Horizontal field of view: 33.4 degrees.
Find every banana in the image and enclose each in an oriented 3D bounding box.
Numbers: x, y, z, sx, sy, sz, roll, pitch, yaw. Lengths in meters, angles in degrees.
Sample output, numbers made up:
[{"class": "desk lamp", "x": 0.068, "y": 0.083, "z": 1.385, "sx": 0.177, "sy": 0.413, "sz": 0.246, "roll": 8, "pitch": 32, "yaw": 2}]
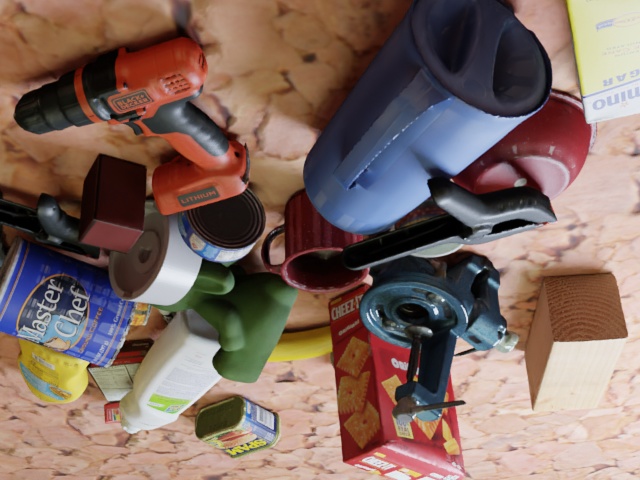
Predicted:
[{"class": "banana", "x": -0.049, "y": 0.131, "z": 1.373, "sx": 0.197, "sy": 0.037, "sz": 0.070, "roll": 2, "pitch": 148, "yaw": -6}]

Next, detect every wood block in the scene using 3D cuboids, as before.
[{"class": "wood block", "x": 0.320, "y": 0.135, "z": 1.352, "sx": 0.090, "sy": 0.091, "sz": 0.206, "roll": -3, "pitch": 147, "yaw": 1}]

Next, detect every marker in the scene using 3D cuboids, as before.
[{"class": "marker", "x": -0.186, "y": 0.094, "z": 1.322, "sx": 0.020, "sy": 0.020, "sz": 0.121, "roll": -6, "pitch": 148, "yaw": 6}]

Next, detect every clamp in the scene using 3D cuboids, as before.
[{"class": "clamp", "x": -0.290, "y": -0.017, "z": 1.106, "sx": 0.120, "sy": 0.039, "sz": 0.171, "roll": 13, "pitch": 165, "yaw": 21}, {"class": "clamp", "x": 0.131, "y": -0.016, "z": 0.994, "sx": 0.209, "sy": 0.036, "sz": 0.165, "roll": -3, "pitch": 159, "yaw": -38}]

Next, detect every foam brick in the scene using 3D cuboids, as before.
[{"class": "foam brick", "x": -0.207, "y": -0.035, "z": 1.063, "sx": 0.051, "sy": 0.078, "sz": 0.053, "roll": 13, "pitch": 146, "yaw": -25}]

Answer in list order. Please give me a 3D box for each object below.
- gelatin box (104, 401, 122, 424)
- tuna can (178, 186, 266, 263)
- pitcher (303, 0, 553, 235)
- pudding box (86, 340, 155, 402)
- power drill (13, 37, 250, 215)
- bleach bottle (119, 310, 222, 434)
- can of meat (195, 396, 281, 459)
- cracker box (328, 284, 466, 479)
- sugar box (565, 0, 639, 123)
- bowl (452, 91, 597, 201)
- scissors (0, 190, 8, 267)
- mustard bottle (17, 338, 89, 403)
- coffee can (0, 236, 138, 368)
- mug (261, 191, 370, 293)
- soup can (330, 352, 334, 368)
[{"class": "gelatin box", "x": -0.259, "y": 0.239, "z": 1.505, "sx": 0.073, "sy": 0.030, "sz": 0.089, "roll": -5, "pitch": 177, "yaw": 1}, {"class": "tuna can", "x": -0.100, "y": -0.021, "z": 1.084, "sx": 0.086, "sy": 0.086, "sz": 0.034, "roll": 11, "pitch": 147, "yaw": -20}, {"class": "pitcher", "x": 0.073, "y": -0.097, "z": 0.926, "sx": 0.149, "sy": 0.145, "sz": 0.243, "roll": 10, "pitch": 149, "yaw": -24}, {"class": "pudding box", "x": -0.256, "y": 0.176, "z": 1.432, "sx": 0.090, "sy": 0.039, "sz": 0.113, "roll": -5, "pitch": 146, "yaw": 3}, {"class": "power drill", "x": -0.161, "y": -0.097, "z": 0.985, "sx": 0.185, "sy": 0.057, "sz": 0.187, "roll": -14, "pitch": 146, "yaw": 17}, {"class": "bleach bottle", "x": -0.191, "y": 0.173, "z": 1.353, "sx": 0.102, "sy": 0.068, "sz": 0.251, "roll": 20, "pitch": 133, "yaw": -30}, {"class": "can of meat", "x": -0.123, "y": 0.277, "z": 1.583, "sx": 0.102, "sy": 0.057, "sz": 0.083, "roll": -24, "pitch": 139, "yaw": 29}, {"class": "cracker box", "x": 0.094, "y": 0.181, "z": 1.295, "sx": 0.072, "sy": 0.213, "sz": 0.164, "roll": -29, "pitch": 140, "yaw": 33}, {"class": "sugar box", "x": 0.260, "y": -0.172, "z": 0.904, "sx": 0.093, "sy": 0.048, "sz": 0.176, "roll": -12, "pitch": 145, "yaw": 14}, {"class": "bowl", "x": 0.194, "y": -0.076, "z": 1.043, "sx": 0.162, "sy": 0.055, "sz": 0.162, "roll": -2, "pitch": 147, "yaw": -1}, {"class": "scissors", "x": -0.344, "y": 0.009, "z": 1.182, "sx": 0.096, "sy": 0.016, "sz": 0.202, "roll": 13, "pitch": 142, "yaw": -30}, {"class": "mustard bottle", "x": -0.343, "y": 0.162, "z": 1.372, "sx": 0.096, "sy": 0.058, "sz": 0.192, "roll": 30, "pitch": 145, "yaw": 3}, {"class": "coffee can", "x": -0.279, "y": 0.068, "z": 1.152, "sx": 0.140, "sy": 0.102, "sz": 0.103, "roll": 22, "pitch": 141, "yaw": -18}, {"class": "mug", "x": -0.007, "y": 0.001, "z": 1.128, "sx": 0.117, "sy": 0.081, "sz": 0.093, "roll": -15, "pitch": 146, "yaw": 19}, {"class": "soup can", "x": 0.058, "y": 0.172, "z": 1.417, "sx": 0.068, "sy": 0.068, "sz": 0.102, "roll": -10, "pitch": 147, "yaw": 12}]
